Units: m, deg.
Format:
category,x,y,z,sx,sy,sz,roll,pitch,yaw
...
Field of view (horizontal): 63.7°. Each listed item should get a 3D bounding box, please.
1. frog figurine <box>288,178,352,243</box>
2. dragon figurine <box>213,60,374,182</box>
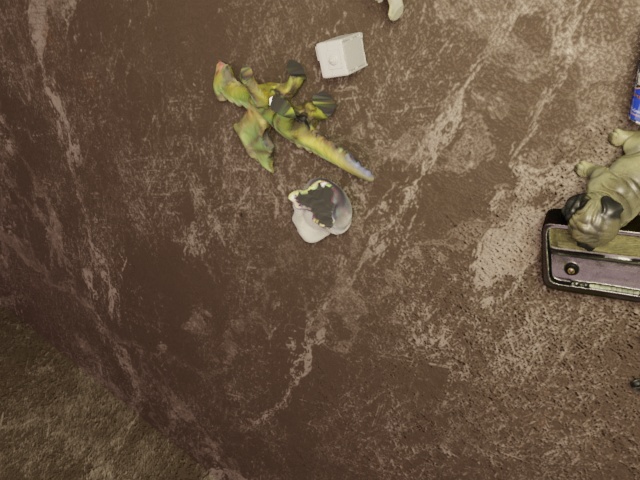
category,x,y,z,sx,sy,sz,roll,pitch,yaw
frog figurine,0.003,-0.056,1.107,0.138,0.124,0.157,20,163,11
dragon figurine,-0.082,-0.226,1.070,0.411,0.124,0.239,50,148,1
